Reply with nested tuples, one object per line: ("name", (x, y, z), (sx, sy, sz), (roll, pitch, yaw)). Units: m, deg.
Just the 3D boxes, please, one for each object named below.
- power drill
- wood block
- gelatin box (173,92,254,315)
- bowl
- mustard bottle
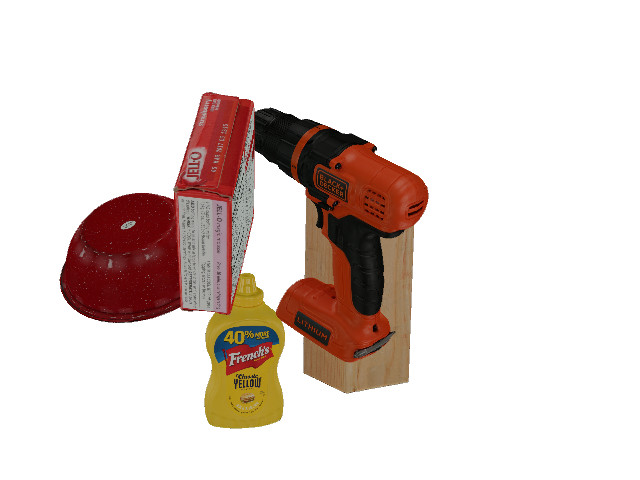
("power drill", (0.003, -0.005, 0.890), (0.057, 0.188, 0.185), (-27, 43, -36))
("wood block", (0.041, 0.052, 1.181), (0.090, 0.206, 0.091), (-5, 12, -33))
("gelatin box", (-0.053, -0.018, 0.543), (0.030, 0.073, 0.089), (7, -44, 2))
("bowl", (-0.177, 0.004, 1.019), (0.162, 0.055, 0.162), (-6, 41, 5))
("mustard bottle", (-0.091, 0.132, 1.298), (0.096, 0.192, 0.058), (-1, 18, -11))
